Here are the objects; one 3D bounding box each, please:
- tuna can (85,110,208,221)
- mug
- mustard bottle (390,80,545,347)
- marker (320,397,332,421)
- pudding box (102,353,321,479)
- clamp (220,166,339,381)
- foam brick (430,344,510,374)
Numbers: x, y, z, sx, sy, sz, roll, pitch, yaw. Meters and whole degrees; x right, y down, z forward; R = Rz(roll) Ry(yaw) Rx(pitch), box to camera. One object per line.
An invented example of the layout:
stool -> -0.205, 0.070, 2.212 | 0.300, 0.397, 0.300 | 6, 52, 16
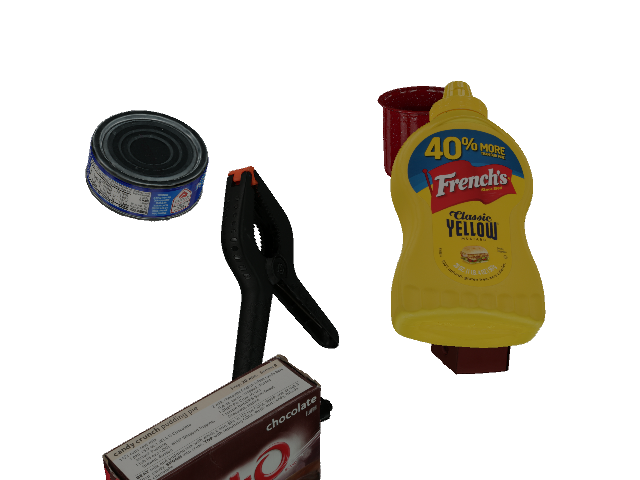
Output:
tuna can -> -0.125, -0.055, 0.770 | 0.086, 0.034, 0.086 | 10, 43, -10
mug -> 0.116, -0.112, 1.117 | 0.117, 0.081, 0.093 | -21, 30, -36
mustard bottle -> 0.096, -0.026, 0.719 | 0.096, 0.191, 0.058 | 3, -29, -3
marker -> -0.041, 0.140, 0.757 | 0.120, 0.020, 0.020 | -21, 12, -33
pudding box -> -0.051, 0.122, 0.545 | 0.113, 0.090, 0.039 | -29, 46, -33
clamp -> -0.046, 0.033, 1.031 | 0.036, 0.210, 0.164 | -11, 0, 33
foam brick -> 0.130, 0.068, 0.910 | 0.051, 0.078, 0.053 | -4, 19, -20
